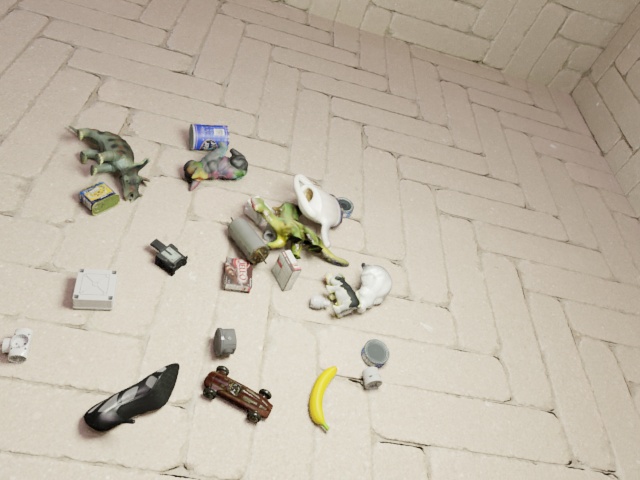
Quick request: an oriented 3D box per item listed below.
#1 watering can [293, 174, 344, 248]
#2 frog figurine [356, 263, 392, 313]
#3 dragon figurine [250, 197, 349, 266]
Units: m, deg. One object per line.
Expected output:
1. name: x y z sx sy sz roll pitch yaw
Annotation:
1. watering can: 0.006 -0.094 1.873 0.103 0.354 0.223 -38 -31 22
2. frog figurine: 0.174 0.166 1.736 0.122 0.134 0.163 2 37 23
3. dragon figurine: -0.076 -0.047 1.832 0.407 0.249 0.120 22 -50 -31
